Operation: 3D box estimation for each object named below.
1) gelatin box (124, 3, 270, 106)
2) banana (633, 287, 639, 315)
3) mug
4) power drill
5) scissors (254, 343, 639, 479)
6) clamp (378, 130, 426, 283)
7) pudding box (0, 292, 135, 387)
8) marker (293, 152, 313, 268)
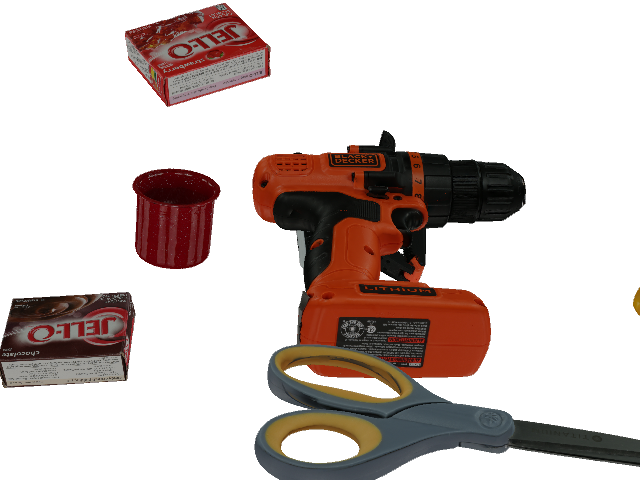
[{"bbox_3d":[-0.093,-0.142,0.807,0.089,0.030,0.073,-21,47,-22],"label":"gelatin box"},{"bbox_3d":[0.298,0.018,0.699,0.198,0.037,0.069,-3,33,0],"label":"banana"},{"bbox_3d":[-0.162,-0.028,1.161,0.093,0.081,0.117,-3,29,-20],"label":"mug"},{"bbox_3d":[0.051,0.005,0.659,0.184,0.057,0.187,-1,33,-4],"label":"power drill"},{"bbox_3d":[0.059,0.091,0.459,0.202,0.016,0.096,16,34,23],"label":"scissors"},{"bbox_3d":[0.043,-0.034,1.169,0.164,0.210,0.036,-11,-37,-21],"label":"clamp"},{"bbox_3d":[-0.229,0.090,0.970,0.113,0.039,0.090,-5,33,-2],"label":"pudding box"},{"bbox_3d":[-0.015,-0.026,0.947,0.020,0.121,0.020,-4,38,3],"label":"marker"}]
